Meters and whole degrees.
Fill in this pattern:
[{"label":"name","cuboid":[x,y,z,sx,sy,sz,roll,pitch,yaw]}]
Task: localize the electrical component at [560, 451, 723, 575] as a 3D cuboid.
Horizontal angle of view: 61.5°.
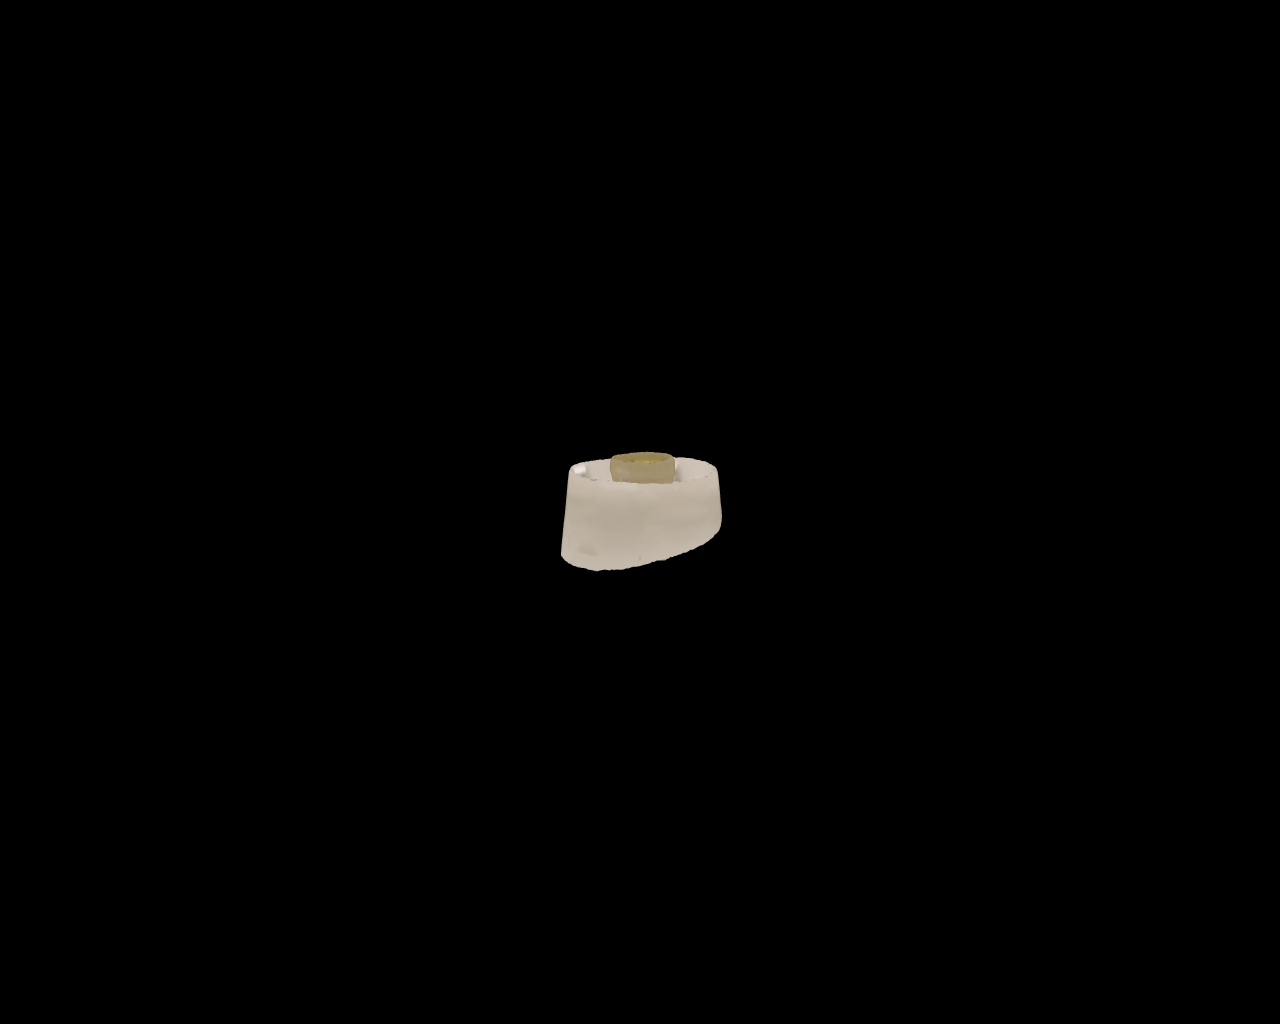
[{"label":"electrical component","cuboid":[0.001,-0.003,0.650,0.099,0.064,0.099,0,13,0]}]
